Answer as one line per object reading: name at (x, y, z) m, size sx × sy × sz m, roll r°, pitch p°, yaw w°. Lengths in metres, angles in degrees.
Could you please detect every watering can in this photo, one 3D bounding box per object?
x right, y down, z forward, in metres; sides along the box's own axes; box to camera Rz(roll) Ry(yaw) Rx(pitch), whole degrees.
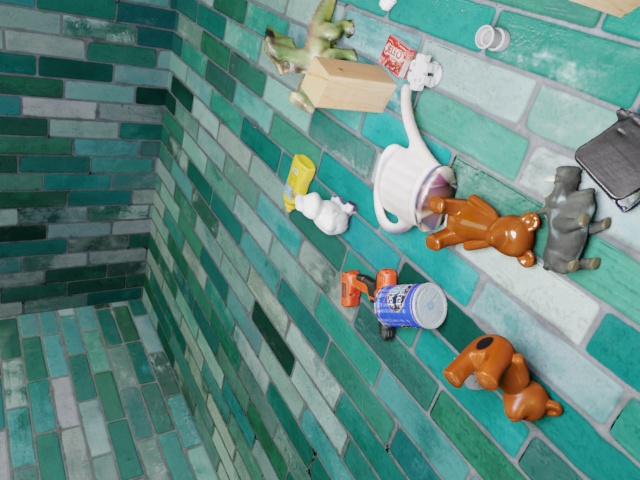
watering can at (0.212, -0.164, 1.169) m, size 0.227 × 0.104 × 0.342 m, roll 36°, pitch 123°, yaw 48°

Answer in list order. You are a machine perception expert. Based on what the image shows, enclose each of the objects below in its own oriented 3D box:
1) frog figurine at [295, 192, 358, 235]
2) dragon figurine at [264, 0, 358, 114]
frog figurine at (0.004, -0.072, 1.438) m, size 0.140 × 0.160 × 0.120 m, roll 51°, pitch 134°, yaw 40°
dragon figurine at (-0.035, -0.537, 1.395) m, size 0.121 × 0.244 × 0.412 m, roll -16°, pitch 82°, yaw 60°
